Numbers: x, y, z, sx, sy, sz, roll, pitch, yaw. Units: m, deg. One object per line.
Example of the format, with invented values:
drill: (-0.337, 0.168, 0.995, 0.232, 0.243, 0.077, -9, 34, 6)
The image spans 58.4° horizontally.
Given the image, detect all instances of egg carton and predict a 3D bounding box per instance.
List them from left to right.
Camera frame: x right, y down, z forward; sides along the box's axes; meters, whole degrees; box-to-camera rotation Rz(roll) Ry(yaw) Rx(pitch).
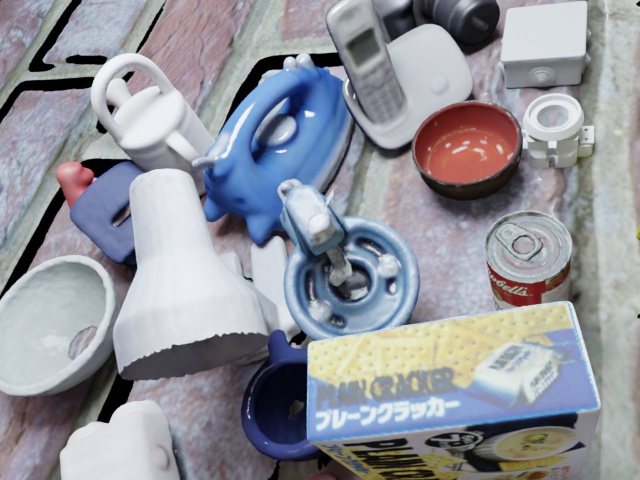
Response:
egg carton: (-0.181, 0.231, 0.535, 0.107, 0.070, 0.150, -29, 54, 2)

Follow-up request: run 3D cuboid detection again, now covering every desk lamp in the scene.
desk lamp: (-0.103, 0.046, 0.532, 0.118, 0.214, 0.203, -20, 54, 8)

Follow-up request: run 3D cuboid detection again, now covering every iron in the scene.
iron: (-0.047, -0.131, 0.668, 0.118, 0.142, 0.258, 22, 69, 31)

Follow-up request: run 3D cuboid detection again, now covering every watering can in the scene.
watering can: (-0.210, -0.143, 0.705, 0.172, 0.194, 0.101, 12, 65, 27)

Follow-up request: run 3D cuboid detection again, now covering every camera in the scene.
camera: (0.152, -0.307, 0.728, 0.143, 0.101, 0.136, -29, 53, 1)

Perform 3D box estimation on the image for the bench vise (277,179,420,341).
bench vise: (-0.003, 0.010, 0.513, 0.206, 0.220, 0.121, 35, 76, 34)

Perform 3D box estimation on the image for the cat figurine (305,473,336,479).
cat figurine: (-0.054, 0.226, 0.459, 0.127, 0.118, 0.067, -24, 54, 6)

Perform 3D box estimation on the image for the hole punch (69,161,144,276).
hole punch: (-0.230, -0.028, 0.705, 0.100, 0.091, 0.109, 35, 76, 34)

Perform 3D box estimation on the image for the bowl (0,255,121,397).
bowl: (-0.290, 0.106, 0.653, 0.167, 0.075, 0.167, -10, 56, 15)

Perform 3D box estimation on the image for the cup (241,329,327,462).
cup: (-0.014, 0.144, 0.510, 0.091, 0.095, 0.117, -25, 54, 5)

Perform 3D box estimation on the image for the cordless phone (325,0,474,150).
cordless phone: (0.087, -0.204, 0.635, 0.147, 0.185, 0.094, -37, 54, -4)

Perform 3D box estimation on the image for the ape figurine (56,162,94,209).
ape figurine: (-0.310, -0.068, 0.759, 0.076, 0.092, 0.077, -42, 54, -8)
